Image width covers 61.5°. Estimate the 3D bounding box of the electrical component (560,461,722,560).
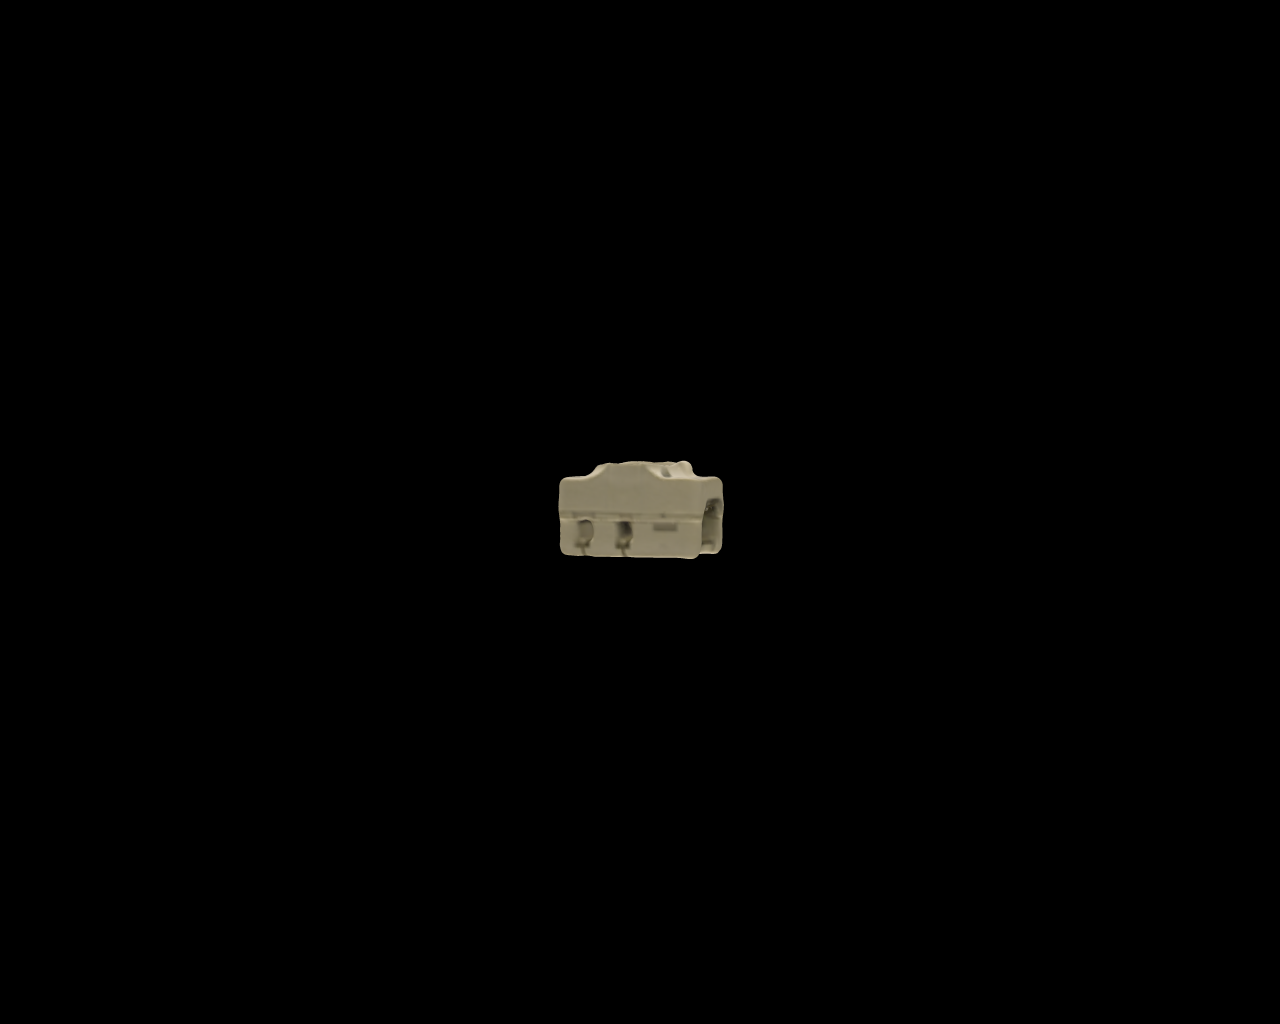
[{"bbox_3d":[0.001,-0.003,0.650,0.089,0.055,0.050,2,4,23],"label":"electrical component"}]
